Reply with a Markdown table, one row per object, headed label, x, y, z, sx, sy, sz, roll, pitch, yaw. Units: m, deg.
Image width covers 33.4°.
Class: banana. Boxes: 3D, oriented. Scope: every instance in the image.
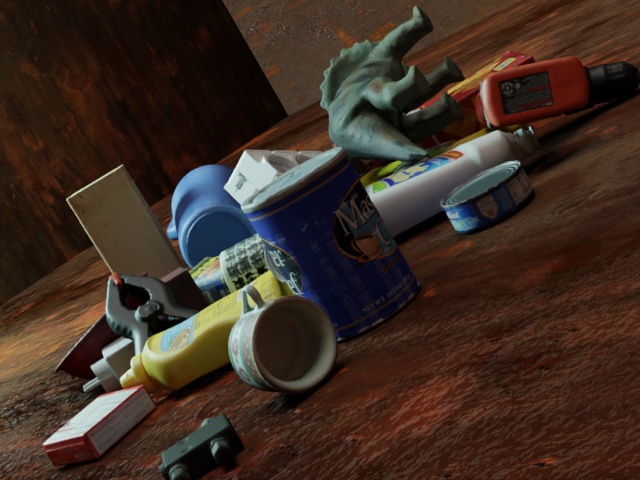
| label | x | y | z | sx | sy | sz | roll | pitch | yaw |
| --- | --- | --- | --- | --- | --- | --- | --- | --- | --- |
| banana | 0.207 | -0.132 | 1.274 | 0.197 | 0.070 | 0.037 | -34 | -35 | -45 |

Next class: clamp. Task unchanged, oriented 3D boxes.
| label | x | y | z | sx | sy | sz | roll | pitch | yaw |
| --- | --- | --- | --- | --- | --- | --- | --- | --- | --- |
| clamp | -0.184 | 0.094 | 1.147 | 0.172 | 0.039 | 0.120 | 27 | 50 | 36 |

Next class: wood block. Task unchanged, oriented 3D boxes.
| label | x | y | z | sx | sy | sz | roll | pitch | yaw |
| --- | --- | --- | --- | --- | --- | --- | --- | --- | --- |
| wood block | -0.271 | 0.004 | 1.548 | 0.091 | 0.206 | 0.090 | -31 | 10 | -3 |

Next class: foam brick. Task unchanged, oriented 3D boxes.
| label | x | y | z | sx | sy | sz | roll | pitch | yaw |
| --- | --- | --- | --- | --- | --- | --- | --- | --- | --- |
| foam brick | -0.159 | 0.077 | 1.239 | 0.053 | 0.078 | 0.051 | -32 | 8 | -12 |

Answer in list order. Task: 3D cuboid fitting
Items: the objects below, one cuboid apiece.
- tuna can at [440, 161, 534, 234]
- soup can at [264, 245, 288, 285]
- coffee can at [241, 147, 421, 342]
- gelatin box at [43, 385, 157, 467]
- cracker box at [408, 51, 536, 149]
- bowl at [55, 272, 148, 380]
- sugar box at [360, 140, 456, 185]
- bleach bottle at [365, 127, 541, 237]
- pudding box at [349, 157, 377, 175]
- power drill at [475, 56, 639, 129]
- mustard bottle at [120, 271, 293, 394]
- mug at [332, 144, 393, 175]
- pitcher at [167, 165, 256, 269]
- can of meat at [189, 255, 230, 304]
| label | x | y | z | sx | sy | sz | roll | pitch | yaw |
| --- | --- | --- | --- | --- | --- | --- | --- | --- | --- |
| tuna can | 0.161 | -0.041 | 1.024 | 0.086 | 0.034 | 0.086 | -29 | 10 | 6 |
| soup can | 0.002 | 0.009 | 1.041 | 0.069 | 0.068 | 0.102 | -24 | -12 | 33 |
| coffee can | 0.010 | 0.005 | 0.929 | 0.103 | 0.140 | 0.103 | -29 | 10 | 5 |
| gelatin box | -0.212 | 0.179 | 1.025 | 0.073 | 0.030 | 0.089 | -19 | 15 | 41 |
| cracker box | 0.201 | -0.179 | 1.478 | 0.214 | 0.072 | 0.164 | -30 | 10 | 7 |
| bowl | -0.244 | 0.115 | 1.285 | 0.162 | 0.055 | 0.162 | -47 | 3 | 3 |
| sugar box | 0.092 | -0.069 | 1.321 | 0.093 | 0.048 | 0.177 | -37 | 10 | -38 |
| bleach bottle | 0.117 | -0.056 | 1.153 | 0.251 | 0.068 | 0.102 | -26 | 10 | 10 |
| pudding box | 0.012 | -0.080 | 1.390 | 0.090 | 0.039 | 0.113 | -34 | -1 | 33 |
| power drill | 0.250 | -0.158 | 1.140 | 0.185 | 0.057 | 0.187 | -13 | 1 | 16 |
| mustard bottle | -0.112 | 0.099 | 1.048 | 0.192 | 0.058 | 0.096 | -28 | 17 | 9 |
| mug | 0.051 | -0.095 | 1.488 | 0.117 | 0.093 | 0.081 | -59 | 3 | 25 |
| pitcher | -0.143 | -0.031 | 1.566 | 0.243 | 0.145 | 0.149 | -118 | 44 | -74 |
| can of meat | -0.116 | 0.050 | 1.309 | 0.084 | 0.057 | 0.102 | -20 | 14 | 35 |
